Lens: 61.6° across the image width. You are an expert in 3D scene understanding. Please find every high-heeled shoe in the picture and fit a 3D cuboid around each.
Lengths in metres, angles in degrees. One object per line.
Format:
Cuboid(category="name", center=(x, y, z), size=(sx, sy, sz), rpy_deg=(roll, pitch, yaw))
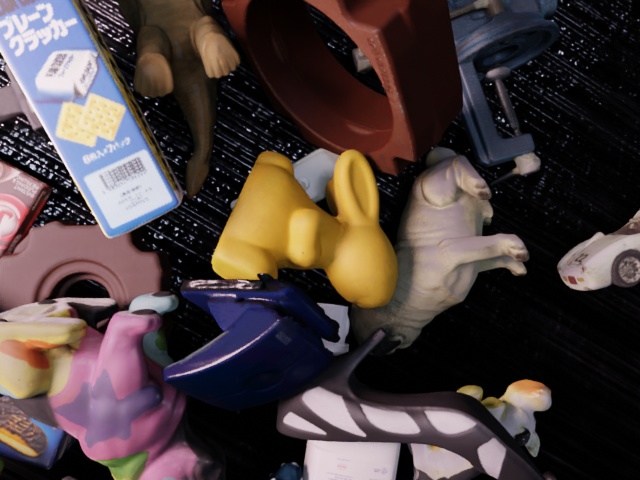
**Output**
Cuboid(category="high-heeled shoe", center=(0.082, 0.193, 0.502), size=(0.249, 0.086, 0.145), rpy_deg=(41, 98, 3))

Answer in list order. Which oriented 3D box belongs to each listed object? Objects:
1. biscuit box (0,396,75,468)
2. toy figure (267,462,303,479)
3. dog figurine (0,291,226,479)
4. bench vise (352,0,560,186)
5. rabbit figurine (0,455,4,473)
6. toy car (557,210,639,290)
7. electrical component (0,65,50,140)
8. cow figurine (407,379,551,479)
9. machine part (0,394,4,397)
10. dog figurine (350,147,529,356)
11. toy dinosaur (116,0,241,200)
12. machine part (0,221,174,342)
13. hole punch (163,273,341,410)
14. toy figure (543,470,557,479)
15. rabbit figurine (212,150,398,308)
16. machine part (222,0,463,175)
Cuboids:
Cuboid(category="biscuit box", center=(-0.339, 0.154, 0.522), size=(0.203, 0.059, 0.062), rpy_deg=(20, 86, -6))
Cuboid(category="toy figure", center=(-0.071, 0.284, 0.540), size=(0.154, 0.064, 0.058), rpy_deg=(-42, 98, 9))
Cuboid(category="dog figurine", center=(-0.181, 0.161, 0.463), size=(0.192, 0.108, 0.219), rpy_deg=(-3, 93, -9))
Cuboid(category="bench vise", center=(0.156, -0.174, 0.561), size=(0.224, 0.129, 0.240), rpy_deg=(-17, 84, -8))
Cuboid(category="rabbit figurine", center=(-0.329, 0.237, 0.426), size=(0.121, 0.170, 0.159), rpy_deg=(21, 54, 8))
Cuboid(category="toy car", center=(0.364, -0.004, 0.603), size=(0.202, 0.073, 0.056), rpy_deg=(-30, 93, -7))
Cuboid(category="electrical component", center=(-0.280, -0.142, 0.543), size=(0.119, 0.048, 0.074), rpy_deg=(-27, 91, -6))
Cuboid(category="cow figurine", center=(0.174, 0.211, 0.577), size=(0.167, 0.068, 0.098), rpy_deg=(-14, 96, -4))
Cuboid(category="machine part", center=(-0.368, 0.055, 0.487), size=(0.243, 0.079, 0.079), rpy_deg=(42, 84, 16))
Cuboid(category="dog figurine", center=(0.096, 0.012, 0.568), size=(0.191, 0.121, 0.172), rpy_deg=(-28, 58, 10))
Cuboid(category="toy dinosaur", center=(-0.154, -0.270, 0.481), size=(0.105, 0.199, 0.470), rpy_deg=(-10, 100, -16))
Cuboid(category="machine part", center=(-0.234, 0.062, 0.540), size=(0.179, 0.056, 0.179), rpy_deg=(0, 88, -6))
Cuboid(category="hole punch", center=(-0.054, 0.090, 0.448), size=(0.116, 0.142, 0.092), rpy_deg=(-6, 56, 24))
Cuboid(category="toy figure", center=(0.177, 0.307, 0.566), size=(0.180, 0.082, 0.089), rpy_deg=(-13, 87, -5))
Cuboid(category="rabbit figurine", center=(-0.001, -0.002, 0.518), size=(0.173, 0.122, 0.162), rpy_deg=(26, 70, -2))
Cuboid(category="machine part", center=(0.022, -0.169, 0.486), size=(0.087, 0.201, 0.201), rpy_deg=(-47, 139, -18))
